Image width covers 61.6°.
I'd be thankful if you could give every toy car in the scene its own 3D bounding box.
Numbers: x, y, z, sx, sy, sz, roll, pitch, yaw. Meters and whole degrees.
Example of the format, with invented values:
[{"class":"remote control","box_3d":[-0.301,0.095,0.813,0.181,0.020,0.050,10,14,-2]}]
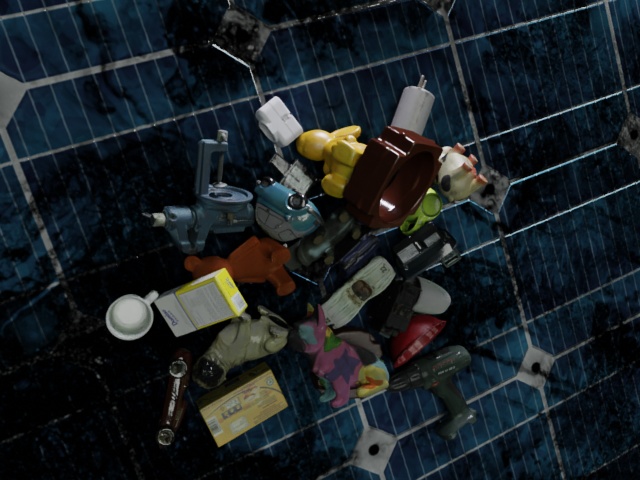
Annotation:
[{"class":"toy car","box_3d":[-0.295,0.320,1.094,0.053,0.089,0.202,10,89,-15]},{"class":"toy car","box_3d":[-0.078,-0.053,1.101,0.162,0.109,0.103,30,80,22]},{"class":"toy car","box_3d":[0.081,0.118,1.219,0.202,0.056,0.073,-42,106,-3]}]

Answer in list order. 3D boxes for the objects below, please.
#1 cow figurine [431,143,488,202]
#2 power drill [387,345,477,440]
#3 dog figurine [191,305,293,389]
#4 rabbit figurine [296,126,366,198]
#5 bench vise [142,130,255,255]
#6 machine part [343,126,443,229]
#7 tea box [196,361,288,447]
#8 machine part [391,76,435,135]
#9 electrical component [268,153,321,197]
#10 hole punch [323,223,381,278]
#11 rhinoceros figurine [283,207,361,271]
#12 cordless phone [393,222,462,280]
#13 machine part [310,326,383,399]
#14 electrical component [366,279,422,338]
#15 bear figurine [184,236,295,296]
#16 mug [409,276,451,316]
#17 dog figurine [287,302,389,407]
[{"class":"cow figurine","box_3d":[0.293,-0.152,1.225,0.085,0.195,0.127,37,116,-23]},{"class":"power drill","box_3d":[0.282,0.375,1.308,0.232,0.086,0.207,-27,94,-18]},{"class":"dog figurine","box_3d":[-0.162,0.240,1.143,0.172,0.121,0.190,27,99,-15]},{"class":"rabbit figurine","box_3d":[0.034,-0.192,1.153,0.162,0.173,0.121,-38,146,-40]},{"class":"bench vise","box_3d":[-0.227,-0.098,1.067,0.223,0.129,0.240,0,111,-26]},{"class":"machine part","box_3d":[0.153,-0.128,1.120,0.201,0.087,0.200,-5,127,-53]},{"class":"tea box","box_3d":[-0.167,0.348,1.151,0.170,0.068,0.098,-25,101,-17]},{"class":"machine part","box_3d":[0.202,-0.259,1.237,0.079,0.079,0.243,20,86,-19]},{"class":"electrical component","box_3d":[-0.065,-0.138,1.168,0.119,0.048,0.075,35,81,-17]},{"class":"hole punch","box_3d":[0.075,0.028,1.195,0.142,0.116,0.092,-40,113,-12]},{"class":"rhinoceros figurine","box_3d":[-0.002,-0.004,1.161,0.190,0.112,0.073,-39,121,1]},{"class":"cordless phone","box_3d":[0.260,0.045,1.262,0.146,0.184,0.089,-36,61,11]},{"class":"machine part","box_3d":[0.062,0.283,1.233,0.179,0.056,0.179,-1,93,-19]},{"class":"electrical component","box_3d":[0.164,0.155,1.229,0.058,0.115,0.134,26,83,-16]},{"class":"bear figurine","box_3d":[-0.167,0.065,1.105,0.196,0.132,0.120,-19,125,-23]},{"class":"mug","box_3d":[0.251,0.147,1.280,0.107,0.081,0.109,16,113,-23]},{"class":"dog figurine","box_3d":[0.036,0.230,1.140,0.191,0.108,0.219,-17,92,-16]}]
